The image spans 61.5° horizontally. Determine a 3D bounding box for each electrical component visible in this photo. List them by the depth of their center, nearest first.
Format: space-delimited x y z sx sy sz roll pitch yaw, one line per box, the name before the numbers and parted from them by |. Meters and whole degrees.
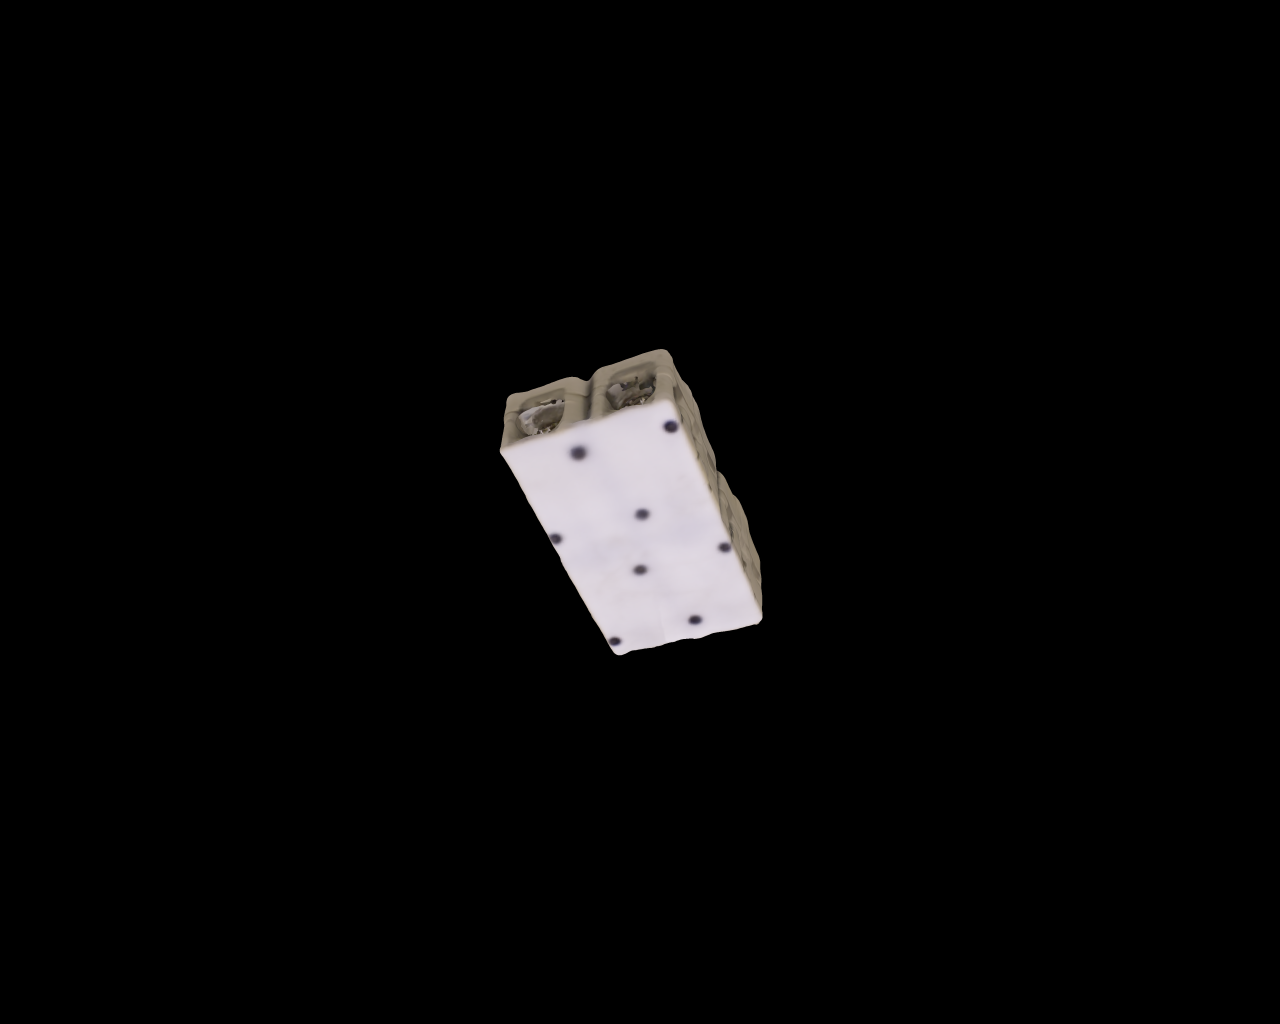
electrical component | 0.001 -0.003 0.650 0.105 0.186 0.060 -16 39 13
